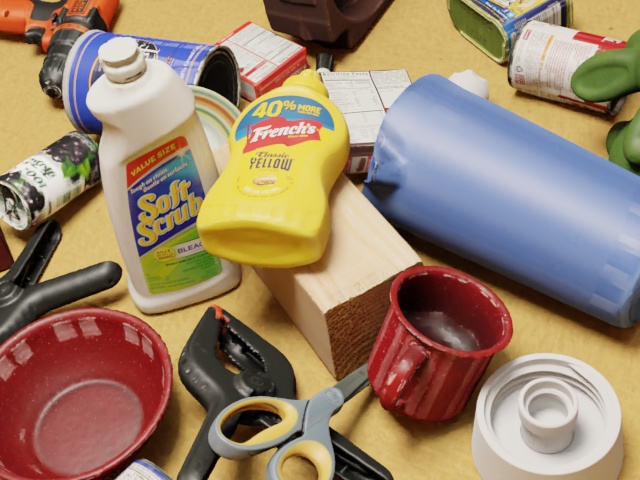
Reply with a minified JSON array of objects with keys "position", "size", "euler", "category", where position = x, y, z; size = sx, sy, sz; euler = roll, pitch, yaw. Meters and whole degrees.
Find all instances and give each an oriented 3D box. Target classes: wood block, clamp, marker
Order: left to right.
[{"position":[-0.253,0.054,0.911],"size":[0.120,0.039,0.171],"euler":[15,53,42],"category":"clamp"},{"position":[-0.042,0.123,0.794],"size":[0.164,0.036,0.210],"euler":[12,28,-24],"category":"clamp"},{"position":[-0.005,0.001,0.879],"size":[0.090,0.091,0.206],"euler":[-27,49,-14],"category":"wood block"},{"position":[0.001,-0.143,1.052],"size":[0.020,0.020,0.121],"euler":[-2,49,9],"category":"marker"}]

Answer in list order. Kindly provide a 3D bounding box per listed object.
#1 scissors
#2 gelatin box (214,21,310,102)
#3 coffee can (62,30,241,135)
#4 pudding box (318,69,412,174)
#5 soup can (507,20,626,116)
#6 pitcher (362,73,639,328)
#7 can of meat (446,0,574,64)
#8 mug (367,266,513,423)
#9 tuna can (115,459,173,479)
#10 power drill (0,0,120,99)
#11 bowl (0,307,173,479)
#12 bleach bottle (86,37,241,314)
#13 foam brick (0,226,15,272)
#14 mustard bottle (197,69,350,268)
[{"position":[0.012,0.131,0.757],"size":[0.201,0.016,0.096],"euler":[-8,48,-42],"category":"scissors"},{"position":[-0.067,-0.182,1.092],"size":[0.089,0.030,0.073],"euler":[32,60,32],"category":"gelatin box"},{"position":[-0.160,-0.144,1.027],"size":[0.140,0.103,0.102],"euler":[10,52,19],"category":"coffee can"},{"position":[0.049,-0.112,0.992],"size":[0.090,0.039,0.113],"euler":[-5,45,-11],"category":"pudding box"},{"position":[0.234,-0.161,0.991],"size":[0.102,0.068,0.068],"euler":[20,55,26],"category":"soup can"},{"position":[0.169,-0.033,0.862],"size":[0.243,0.145,0.149],"euler":[29,72,27],"category":"pitcher"},{"position":[0.188,-0.232,1.070],"size":[0.084,0.057,0.102],"euler":[-31,50,-13],"category":"can of meat"},{"position":[0.078,0.084,0.775],"size":[0.093,0.082,0.117],"euler":[31,38,15],"category":"mug"},{"position":[-0.108,0.192,0.734],"size":[0.086,0.086,0.033],"euler":[31,59,31],"category":"tuna can"},{"position":[-0.324,-0.220,1.158],"size":[0.188,0.057,0.184],"euler":[3,46,10],"category":"power drill"},{"position":[-0.186,0.131,0.823],"size":[0.162,0.055,0.162],"euler":[-5,48,6],"category":"bowl"},{"position":[-0.132,-0.049,0.839],"size":[0.102,0.251,0.068],"euler":[-16,48,-4],"category":"bleach bottle"},{"position":[-0.318,-0.006,0.971],"size":[0.053,0.051,0.078],"euler":[-24,49,-12],"category":"foam brick"},{"position":[-0.027,-0.067,0.841],"size":[0.096,0.058,0.191],"euler":[3,49,15],"category":"mustard bottle"}]
